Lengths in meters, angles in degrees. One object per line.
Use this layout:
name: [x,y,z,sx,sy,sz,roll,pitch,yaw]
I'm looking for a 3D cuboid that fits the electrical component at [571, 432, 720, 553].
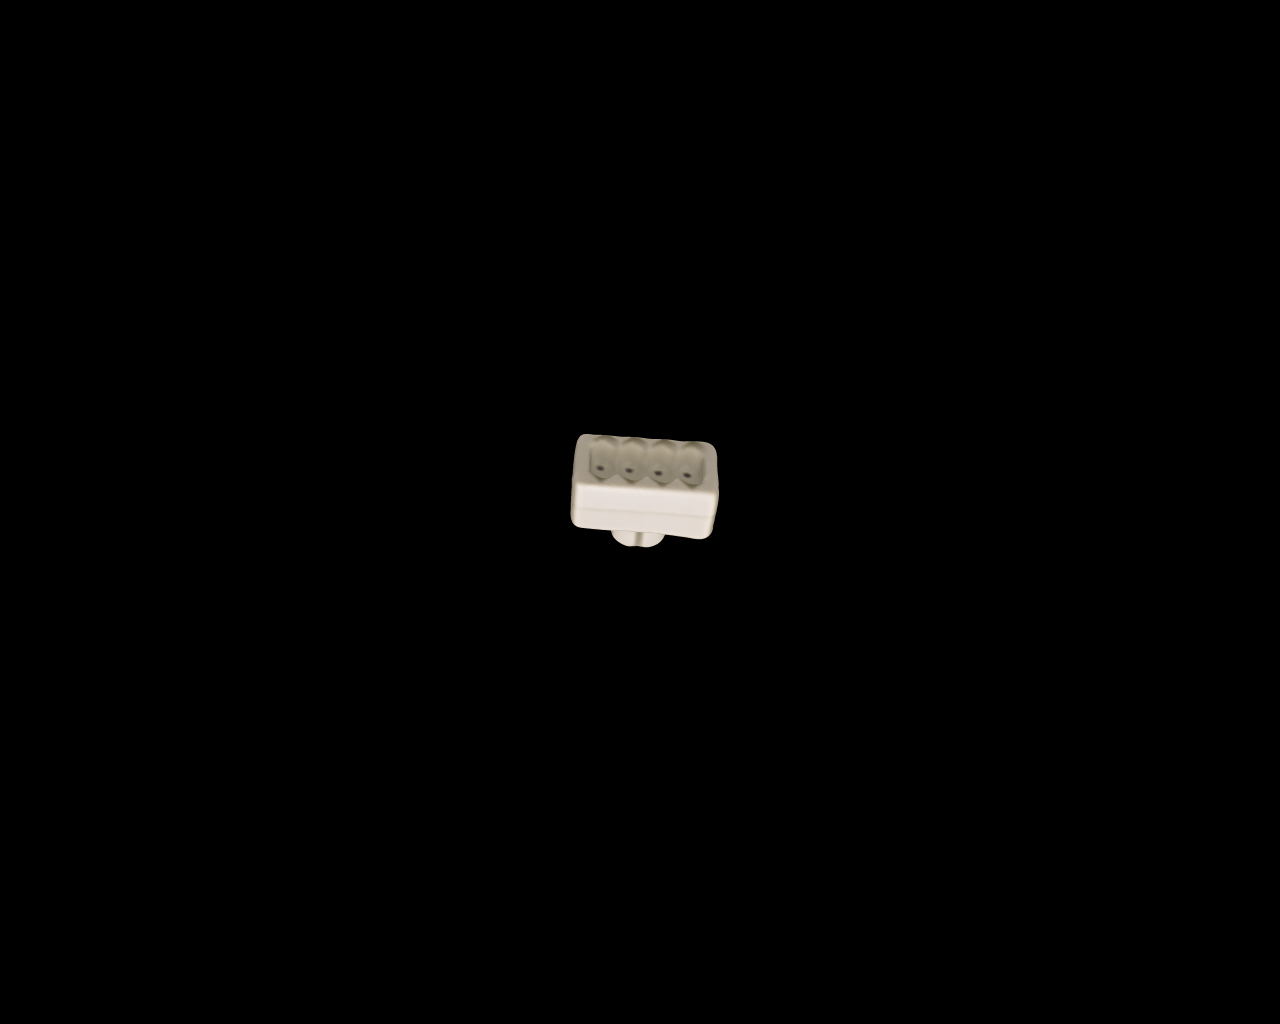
electrical component: [0.001,-0.003,0.650,0.083,0.075,0.047,4,44,-4]
